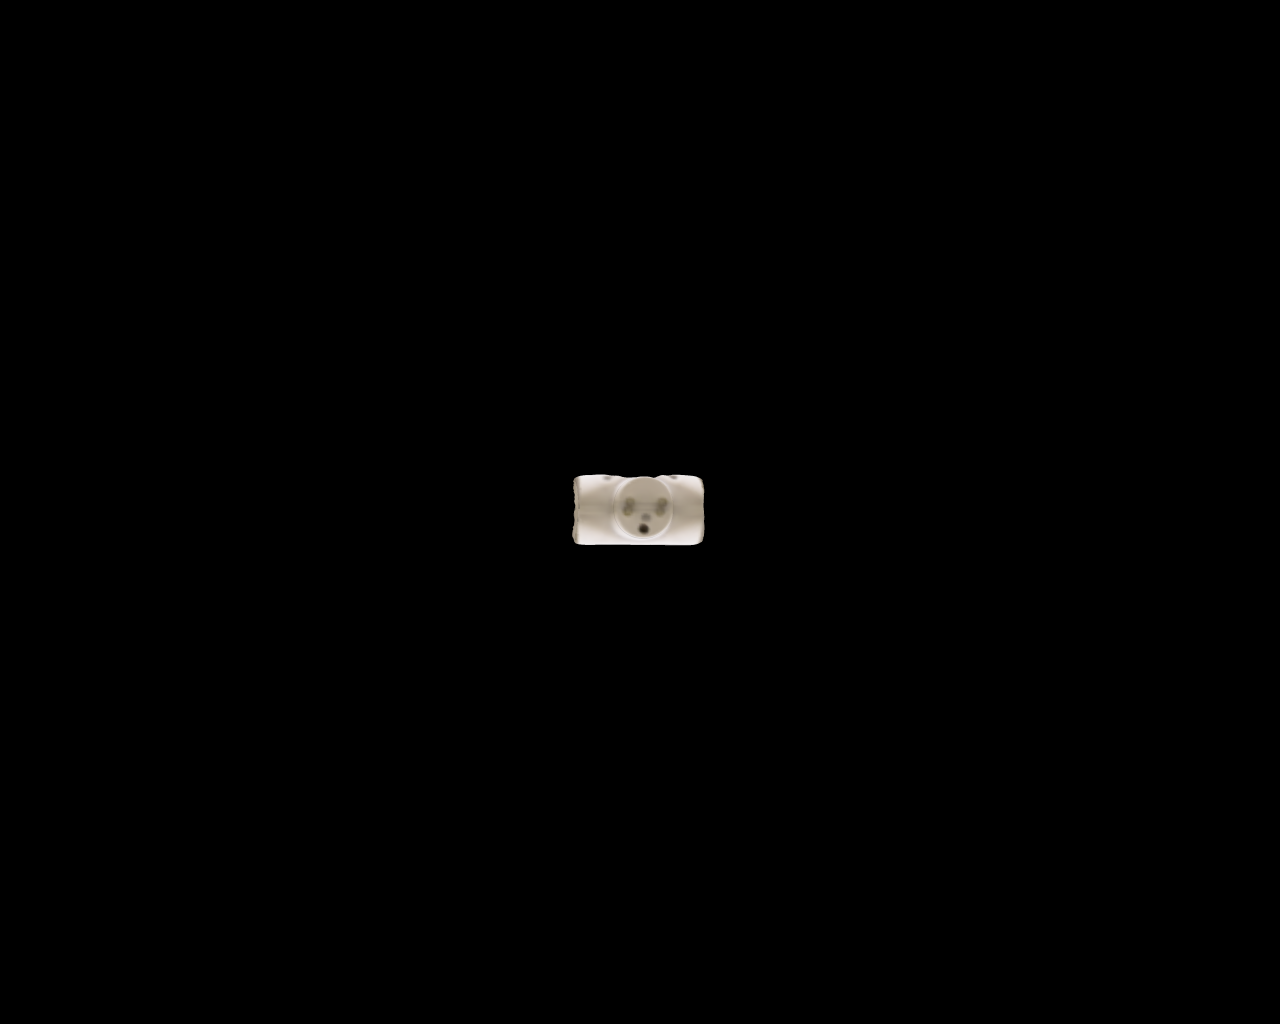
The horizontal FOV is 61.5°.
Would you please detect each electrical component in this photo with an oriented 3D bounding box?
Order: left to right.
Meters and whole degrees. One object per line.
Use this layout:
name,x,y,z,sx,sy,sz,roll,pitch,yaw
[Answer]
electrical component,0.001,-0.003,0.650,0.077,0.044,0.079,0,-3,-7
